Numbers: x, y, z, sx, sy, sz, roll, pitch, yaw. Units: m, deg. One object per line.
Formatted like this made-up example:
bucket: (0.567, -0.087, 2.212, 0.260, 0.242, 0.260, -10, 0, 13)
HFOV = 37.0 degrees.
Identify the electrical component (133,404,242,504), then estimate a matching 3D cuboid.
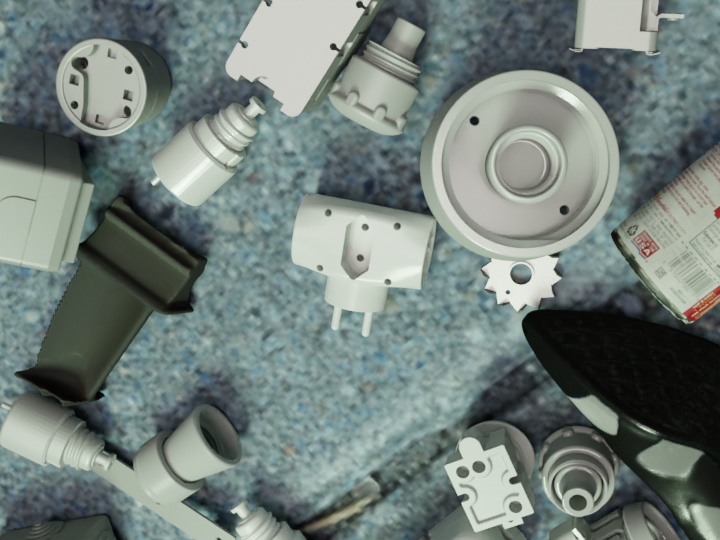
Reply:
electrical component: (-0.110, 0.118, 0.683, 0.055, 0.045, 0.045, -35, 95, 18)

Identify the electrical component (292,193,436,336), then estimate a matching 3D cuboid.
electrical component: (0.000, 0.000, 0.632, 0.077, 0.043, 0.079, 11, 105, 9)

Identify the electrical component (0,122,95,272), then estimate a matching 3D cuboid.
electrical component: (-0.197, -0.046, 0.643, 0.061, 0.096, 0.061, 13, 108, -21)

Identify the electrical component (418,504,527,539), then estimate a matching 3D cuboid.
electrical component: (0.055, 0.193, 0.660, 0.095, 0.059, 0.053, -43, 92, 17)

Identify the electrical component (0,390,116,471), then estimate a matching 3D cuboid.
electrical component: (-0.197, 0.109, 0.701, 0.078, 0.040, 0.040, 24, 107, 5)

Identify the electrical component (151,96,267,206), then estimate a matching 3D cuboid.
electrical component: (-0.087, -0.072, 0.634, 0.078, 0.040, 0.040, -40, 93, 17)

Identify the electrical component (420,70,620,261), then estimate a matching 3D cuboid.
electrical component: (0.087, -0.056, 0.580, 0.108, 0.060, 0.108, 0, 94, 2)

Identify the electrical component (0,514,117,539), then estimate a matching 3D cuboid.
electrical component: (-0.204, 0.217, 0.724, 0.100, 0.048, 0.099, -13, 101, 14)

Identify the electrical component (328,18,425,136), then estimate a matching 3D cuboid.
electrical component: (0.015, -0.110, 0.603, 0.048, 0.048, 0.062, 29, 101, 3)

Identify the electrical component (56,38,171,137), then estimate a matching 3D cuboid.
electrical component: (-0.143, -0.109, 0.633, 0.055, 0.047, 0.055, 3, 104, 11)

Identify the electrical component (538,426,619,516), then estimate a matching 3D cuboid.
electrical component: (0.127, 0.122, 0.626, 0.048, 0.062, 0.048, 3, 104, 11)

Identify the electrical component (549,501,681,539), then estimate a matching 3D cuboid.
electrical component: (0.159, 0.173, 0.636, 0.057, 0.058, 0.078, -38, 94, 20)

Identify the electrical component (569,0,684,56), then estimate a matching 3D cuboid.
electrical component: (0.137, -0.147, 0.570, 0.081, 0.042, 0.063, 5, 106, 11)

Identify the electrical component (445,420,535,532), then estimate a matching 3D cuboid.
electrical component: (0.079, 0.118, 0.639, 0.048, 0.055, 0.066, -23, 98, 16)

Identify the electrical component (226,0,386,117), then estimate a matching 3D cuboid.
electrical component: (-0.026, -0.136, 0.598, 0.050, 0.055, 0.089, 35, 107, 2)

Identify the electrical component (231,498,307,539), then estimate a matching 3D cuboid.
electrical component: (-0.054, 0.180, 0.689, 0.040, 0.040, 0.078, -36, 94, 17)
